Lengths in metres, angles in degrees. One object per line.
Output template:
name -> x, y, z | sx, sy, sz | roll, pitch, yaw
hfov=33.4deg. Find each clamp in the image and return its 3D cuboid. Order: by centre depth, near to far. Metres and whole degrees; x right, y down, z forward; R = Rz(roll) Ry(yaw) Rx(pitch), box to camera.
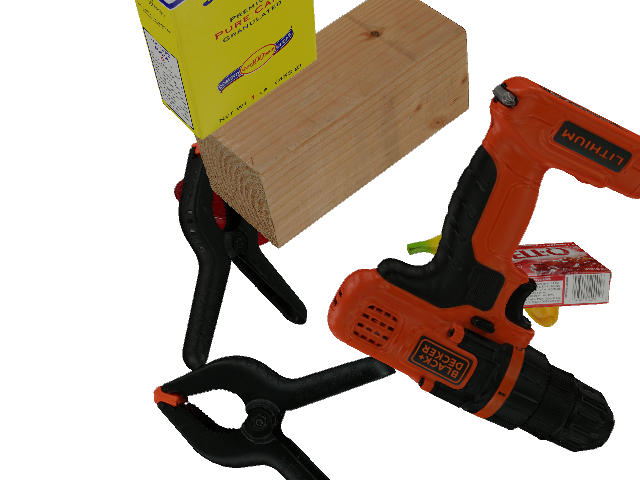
clamp -> -0.035, 0.137, 0.755 | 0.171, 0.120, 0.039 | 3, -8, 14
clamp -> -0.082, 0.007, 1.025 | 0.036, 0.210, 0.164 | -8, 1, 39

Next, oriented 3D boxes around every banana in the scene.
banana -> 0.174, 0.031, 1.050 | 0.069, 0.037, 0.198 | -36, 37, -22

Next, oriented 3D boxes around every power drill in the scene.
power drill -> 0.122, 0.017, 0.609 | 0.184, 0.188, 0.057 | 26, 13, -8

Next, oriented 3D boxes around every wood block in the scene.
wood block -> 0.012, -0.101, 0.842 | 0.206, 0.090, 0.091 | -37, 55, -18

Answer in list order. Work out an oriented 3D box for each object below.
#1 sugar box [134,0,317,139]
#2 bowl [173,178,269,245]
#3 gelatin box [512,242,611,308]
sugar box -> -0.050, -0.138, 0.559 | 0.093, 0.048, 0.176 | -38, -22, -17
bowl -> -0.101, -0.035, 1.318 | 0.162, 0.055, 0.162 | 5, 25, -2
gelatin box -> 0.171, 0.026, 0.837 | 0.089, 0.030, 0.073 | -2, 18, -9
